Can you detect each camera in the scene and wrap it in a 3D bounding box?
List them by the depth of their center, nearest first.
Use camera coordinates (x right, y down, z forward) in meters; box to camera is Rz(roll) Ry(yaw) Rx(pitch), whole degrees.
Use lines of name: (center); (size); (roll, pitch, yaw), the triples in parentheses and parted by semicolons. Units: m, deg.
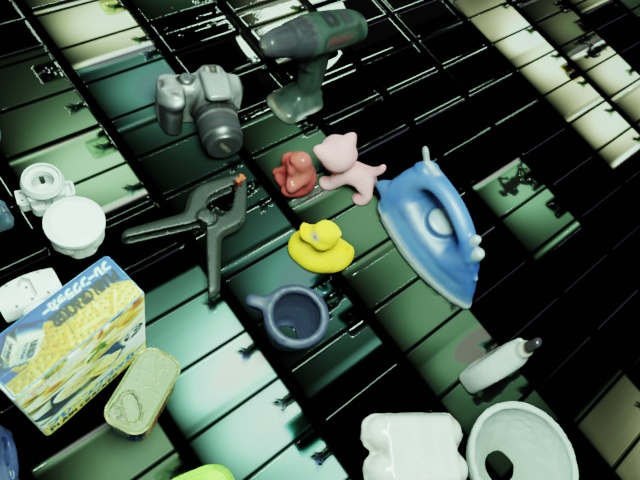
camera: (-0.186, -0.209, 0.935); (0.143, 0.100, 0.136); (-10, 67, -21)

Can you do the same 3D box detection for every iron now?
iron: (0.202, -0.023, 0.932); (0.119, 0.141, 0.258); (-22, 71, -26)

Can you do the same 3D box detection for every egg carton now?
egg carton: (0.128, 0.293, 0.785); (0.150, 0.069, 0.107); (3, 62, -15)

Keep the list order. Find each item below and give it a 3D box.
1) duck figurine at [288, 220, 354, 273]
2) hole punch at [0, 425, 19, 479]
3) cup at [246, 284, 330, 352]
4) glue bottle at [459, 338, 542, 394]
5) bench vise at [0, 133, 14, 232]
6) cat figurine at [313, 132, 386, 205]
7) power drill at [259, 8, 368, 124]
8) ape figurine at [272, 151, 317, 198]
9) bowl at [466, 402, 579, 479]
duck figurine: (0.008, 0.003, 0.891); (0.104, 0.086, 0.077); (17, 59, -7)
hole punch: (-0.389, 0.261, 0.630); (0.101, 0.091, 0.108); (-12, 67, -22)
cup: (-0.054, 0.116, 0.807); (0.118, 0.095, 0.092); (20, 59, -6)
glue bottle: (0.270, 0.173, 0.831); (0.078, 0.173, 0.037); (-32, 76, -28)
bench vise: (-0.456, -0.115, 0.732); (0.207, 0.219, 0.122); (43, 60, 8)
cat figurine: (0.048, -0.129, 0.954); (0.128, 0.117, 0.067); (21, 59, -5)
power drill: (-0.024, -0.297, 0.968); (0.230, 0.208, 0.075); (-36, 77, -29)
ape figurine: (-0.038, -0.114, 0.935); (0.076, 0.092, 0.078); (21, 59, -5)
bowl: (0.273, 0.320, 0.812); (0.168, 0.074, 0.167); (7, 61, -13)
